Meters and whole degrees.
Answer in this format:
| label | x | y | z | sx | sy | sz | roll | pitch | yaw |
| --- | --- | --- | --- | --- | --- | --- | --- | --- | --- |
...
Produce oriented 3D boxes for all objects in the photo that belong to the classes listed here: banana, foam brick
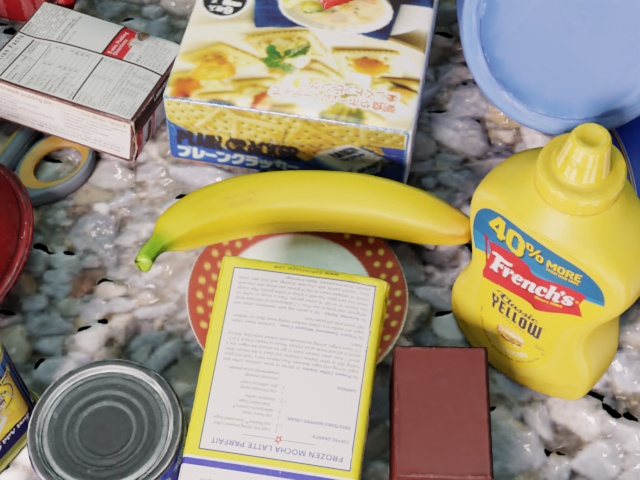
| label | x | y | z | sx | sy | sz | roll | pitch | yaw |
| --- | --- | --- | --- | --- | --- | --- | --- | --- | --- |
| banana | -0.011 | -0.013 | 0.630 | 0.197 | 0.037 | 0.069 | -7 | 51 | -9 |
| foam brick | 0.064 | 0.102 | 0.571 | 0.051 | 0.053 | 0.078 | 2 | 57 | 1 |

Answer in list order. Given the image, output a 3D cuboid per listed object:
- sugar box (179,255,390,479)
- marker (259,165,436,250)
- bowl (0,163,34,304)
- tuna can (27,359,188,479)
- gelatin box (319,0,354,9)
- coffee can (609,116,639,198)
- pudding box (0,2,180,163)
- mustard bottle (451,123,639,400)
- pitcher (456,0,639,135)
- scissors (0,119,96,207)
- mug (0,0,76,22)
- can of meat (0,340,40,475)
| label | x | y | z | sx | sy | sz | roll | pitch | yaw |
| --- | --- | --- | --- | --- | --- | --- | --- | --- | --- |
| sugar box | -0.021 | 0.101 | 0.560 | 0.093 | 0.048 | 0.176 | 8 | 71 | 6 |
| marker | 0.017 | -0.022 | 0.670 | 0.121 | 0.020 | 0.020 | 19 | 59 | 9 |
| bowl | -0.255 | -0.005 | 0.628 | 0.162 | 0.055 | 0.162 | -6 | 55 | 9 |
| tuna can | -0.114 | 0.108 | 0.580 | 0.086 | 0.034 | 0.086 | 0 | 57 | 0 |
| gelatin box | 0.020 | -0.200 | 0.704 | 0.073 | 0.030 | 0.089 | -18 | 58 | -13 |
| coffee can | 0.221 | -0.027 | 0.625 | 0.140 | 0.103 | 0.103 | -7 | 57 | -4 |
| pudding box | -0.155 | -0.107 | 0.709 | 0.113 | 0.039 | 0.090 | 18 | 49 | 9 |
| mustard bottle | 0.121 | 0.007 | 0.550 | 0.096 | 0.192 | 0.058 | 39 | 65 | 23 |
| pitcher | 0.130 | -0.137 | 0.607 | 0.149 | 0.145 | 0.242 | -3 | 14 | 11 |
| scissors | -0.207 | -0.009 | 0.669 | 0.096 | 0.016 | 0.201 | 9 | 57 | 7 |
| mug | -0.207 | -0.204 | 0.759 | 0.093 | 0.081 | 0.117 | -34 | 62 | -20 |
| can of meat | -0.201 | 0.096 | 0.560 | 0.057 | 0.084 | 0.102 | 30 | 62 | 19 |
